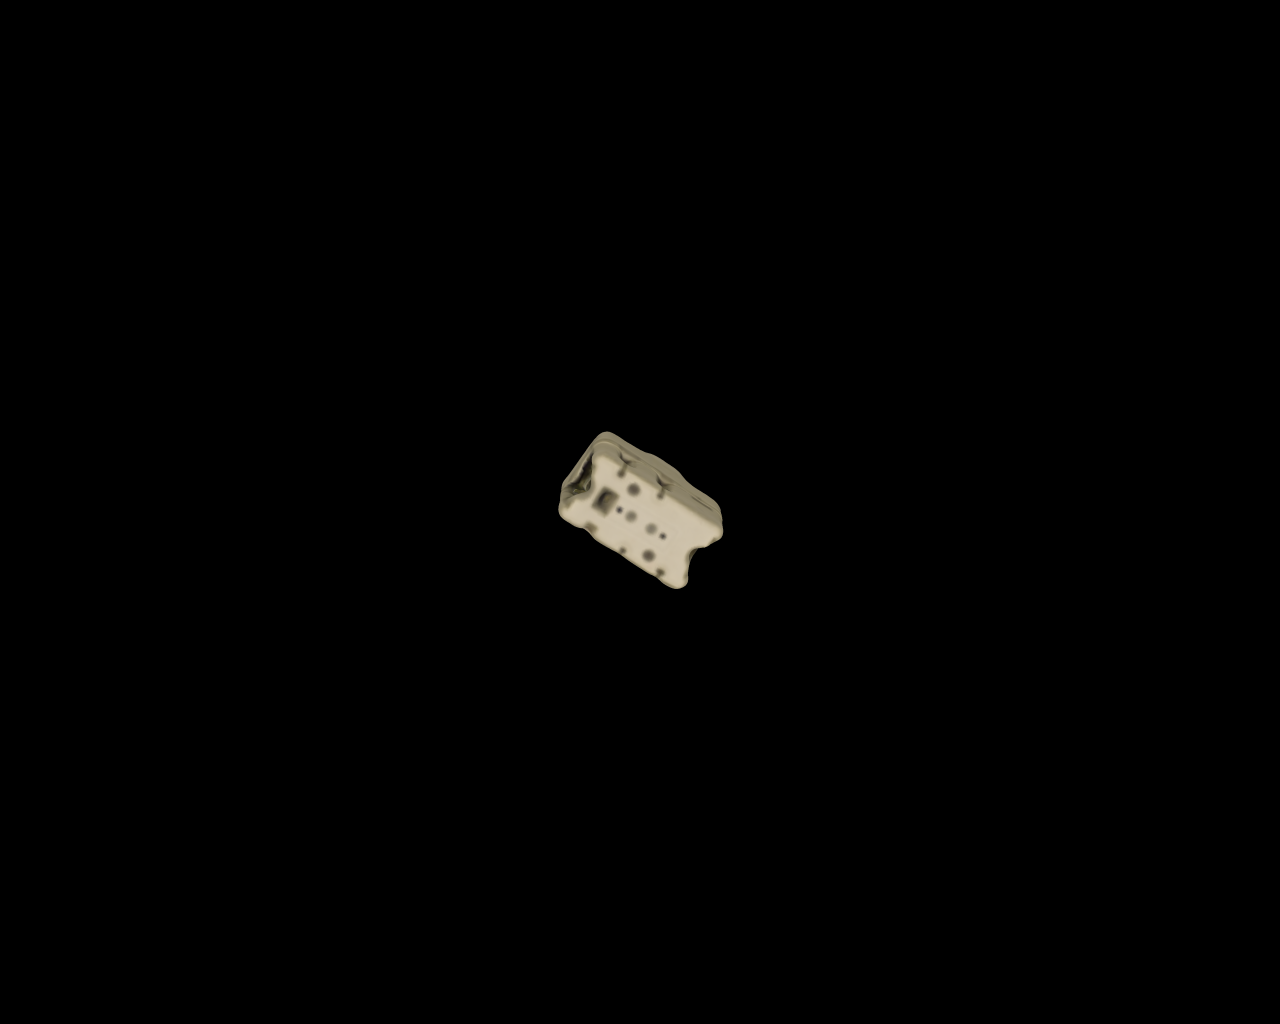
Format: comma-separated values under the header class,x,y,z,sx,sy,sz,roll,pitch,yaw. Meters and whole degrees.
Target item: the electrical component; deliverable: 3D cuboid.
class,x,y,z,sx,sy,sz,roll,pitch,yaw
electrical component,0.001,-0.003,0.650,0.089,0.050,0.056,33,16,-11
